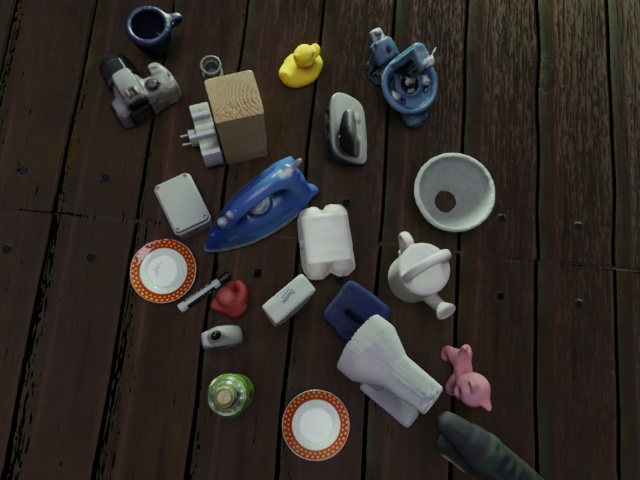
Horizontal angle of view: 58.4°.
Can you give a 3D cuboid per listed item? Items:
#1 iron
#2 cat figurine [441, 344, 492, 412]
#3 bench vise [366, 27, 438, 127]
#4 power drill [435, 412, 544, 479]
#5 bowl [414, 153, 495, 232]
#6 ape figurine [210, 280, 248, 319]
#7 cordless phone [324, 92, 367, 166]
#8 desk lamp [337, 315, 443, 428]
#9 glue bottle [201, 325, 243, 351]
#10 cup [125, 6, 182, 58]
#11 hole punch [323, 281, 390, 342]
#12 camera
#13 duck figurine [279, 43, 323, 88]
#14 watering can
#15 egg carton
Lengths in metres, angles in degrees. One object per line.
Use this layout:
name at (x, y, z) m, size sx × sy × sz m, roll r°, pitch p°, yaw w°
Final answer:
iron at (-0.128, -0.068, 1.116) m, size 0.258 × 0.141 × 0.118 m, roll -38°, pitch 82°, yaw -11°
cat figurine at (0.280, 0.260, 1.082) m, size 0.067 × 0.117 × 0.128 m, roll -7°, pitch 78°, yaw -5°
bench vise at (0.158, -0.347, 1.157) m, size 0.207 × 0.219 × 0.121 m, roll 42°, pitch 78°, yaw 6°
power drill at (0.277, 0.376, 1.009) m, size 0.229 × 0.208 × 0.076 m, roll 36°, pitch 78°, yaw 5°
bowl at (0.269, -0.090, 1.181) m, size 0.167 × 0.074 × 0.167 m, roll 1°, pitch 77°, yaw -3°
ape figurine at (-0.174, 0.112, 1.099) m, size 0.078 × 0.092 × 0.076 m, roll -20°, pitch 79°, yaw -8°
cordless phone at (0.057, -0.238, 1.144) m, size 0.094 × 0.185 × 0.147 m, roll -4°, pitch 78°, yaw -4°
desk lamp at (0.130, 0.239, 1.027) m, size 0.203 × 0.213 × 0.118 m, roll 39°, pitch 78°, yaw 6°
glue bottle at (-0.183, 0.178, 1.042) m, size 0.078 × 0.173 × 0.037 m, roll -14°, pitch 78°, yaw -6°
cup at (-0.341, -0.434, 1.208) m, size 0.118 × 0.095 × 0.091 m, roll -25°, pitch 80°, yaw -9°
hole punch at (0.070, 0.146, 1.107) m, size 0.108 × 0.091 × 0.101 m, roll 37°, pitch 78°, yaw 5°
camera at (-0.382, -0.327, 1.179) m, size 0.143 × 0.101 × 0.137 m, roll -33°, pitch 81°, yaw -10°
duck figurine at (-0.040, -0.379, 1.220) m, size 0.104 × 0.086 × 0.077 m, roll -36°, pitch 82°, yaw -10°
watering can at (0.199, 0.063, 1.081) m, size 0.173 × 0.194 × 0.101 m, roll 43°, pitch 78°, yaw 6°
egg carton at (0.011, 0.004, 1.146) m, size 0.107 × 0.069 × 0.150 m, roll -8°, pitch 78°, yaw -5°
